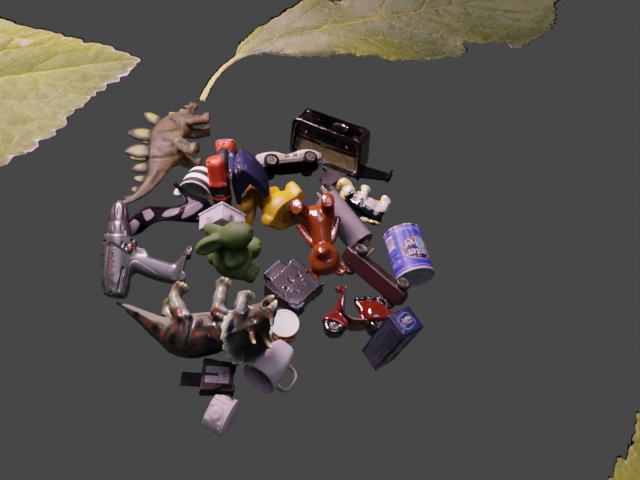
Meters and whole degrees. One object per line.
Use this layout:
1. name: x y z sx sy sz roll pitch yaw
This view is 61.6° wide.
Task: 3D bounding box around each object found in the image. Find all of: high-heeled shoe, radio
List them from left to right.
1. high-heeled shoe: -0.394 -0.036 1.373 0.249 0.086 0.145 -44 106 -14
2. radio: 0.029 -0.286 1.562 0.230 0.131 0.073 22 51 14

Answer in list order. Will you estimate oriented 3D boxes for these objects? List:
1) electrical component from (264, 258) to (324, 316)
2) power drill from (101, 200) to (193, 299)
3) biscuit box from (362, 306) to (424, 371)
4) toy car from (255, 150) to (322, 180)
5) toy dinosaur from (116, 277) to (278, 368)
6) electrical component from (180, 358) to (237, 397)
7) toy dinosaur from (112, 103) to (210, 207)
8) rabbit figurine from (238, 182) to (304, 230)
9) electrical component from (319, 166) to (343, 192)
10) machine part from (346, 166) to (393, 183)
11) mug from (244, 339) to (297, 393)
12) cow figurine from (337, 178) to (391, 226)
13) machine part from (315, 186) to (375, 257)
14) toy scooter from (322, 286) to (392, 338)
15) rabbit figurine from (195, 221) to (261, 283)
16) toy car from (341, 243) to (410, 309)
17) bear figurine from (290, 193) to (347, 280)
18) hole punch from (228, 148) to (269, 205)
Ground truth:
1. electrical component: -0.074 0.113 1.331 0.134 0.058 0.115 36 57 15
2. power drill: -0.409 0.031 1.270 0.207 0.086 0.232 12 75 -17
3. biscuit box: 0.162 0.226 1.225 0.059 0.202 0.063 -23 66 -27
4. toy car: -0.091 -0.219 1.543 0.202 0.073 0.056 -8 60 -18
5. toy dinosaur: -0.265 0.192 1.178 0.405 0.131 0.192 -11 53 11
6. electrical component: -0.244 0.300 1.178 0.119 0.047 0.075 9 55 -9
7. toy dinosaur: -0.423 -0.249 1.475 0.199 0.105 0.471 7 46 1
8. rabbit figurine: -0.144 -0.097 1.445 0.162 0.121 0.173 -34 55 -20
9. electrical component: 0.030 -0.177 1.575 0.063 0.021 0.094 -32 70 -28
10. machine part: 0.149 -0.203 1.612 0.139 0.039 0.084 10 47 -4
11. mug: -0.098 0.282 1.205 0.110 0.080 0.107 31 48 12
12. cow figurine: 0.111 -0.104 1.519 0.167 0.068 0.098 28 61 4
13. machine part: 0.064 -0.051 1.466 0.079 0.079 0.243 -27 67 -27
14. toy scooter: 0.093 0.172 1.327 0.184 0.075 0.135 0 55 -8
15. rabbit figurine: -0.212 0.006 1.306 0.159 0.170 0.121 15 54 -4
16. toy car: 0.142 0.090 1.382 0.202 0.089 0.053 40 37 16
17. bear figurine: -0.002 -0.003 1.375 0.120 0.131 0.196 -9 66 7
18. hole punch: -0.184 -0.167 1.373 0.092 0.115 0.142 -10 42 2
